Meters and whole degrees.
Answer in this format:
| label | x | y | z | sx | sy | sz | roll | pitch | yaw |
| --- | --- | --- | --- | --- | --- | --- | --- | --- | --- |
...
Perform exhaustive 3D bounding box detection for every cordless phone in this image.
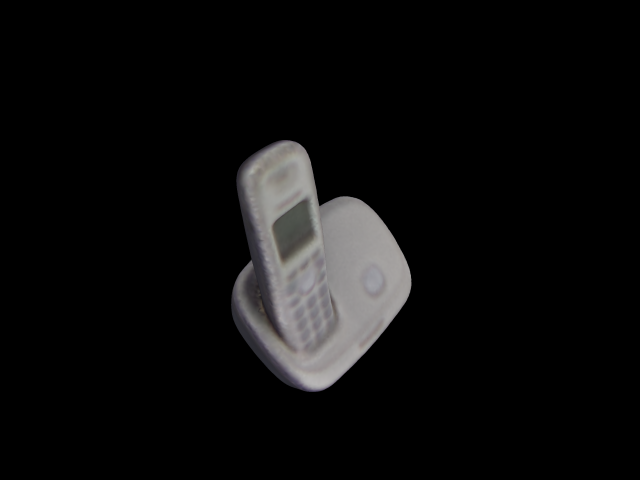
| label | x | y | z | sx | sy | sz | roll | pitch | yaw |
| --- | --- | --- | --- | --- | --- | --- | --- | --- | --- |
| cordless phone | 0.004 | 0.001 | 0.400 | 0.094 | 0.185 | 0.148 | 26 | 50 | 26 |
